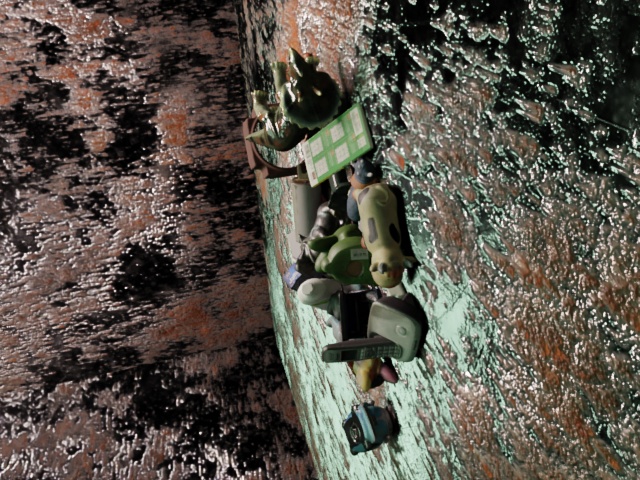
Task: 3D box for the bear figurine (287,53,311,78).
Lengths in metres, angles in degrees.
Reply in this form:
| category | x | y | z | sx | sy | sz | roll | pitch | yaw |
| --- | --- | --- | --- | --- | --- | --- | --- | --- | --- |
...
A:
| category | x | y | z | sx | sy | sz | roll | pitch | yaw |
| --- | --- | --- | --- | --- | --- | --- | --- | --- | --- |
| bear figurine | -0.060 | -0.391 | 1.400 | 0.120 | 0.132 | 0.196 | -36 | 65 | 46 |

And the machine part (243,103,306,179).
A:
| category | x | y | z | sx | sy | sz | roll | pitch | yaw |
| --- | --- | --- | --- | --- | --- | --- | --- | --- | --- |
| machine part | -0.106 | -0.279 | 1.509 | 0.087 | 0.201 | 0.201 | 174 | 86 | -77 |

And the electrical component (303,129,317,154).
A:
| category | x | y | z | sx | sy | sz | roll | pitch | yaw |
| --- | --- | --- | --- | --- | --- | --- | --- | --- | --- |
| electrical component | -0.006 | -0.257 | 1.318 | 0.074 | 0.048 | 0.119 | 93 | -171 | -46 |

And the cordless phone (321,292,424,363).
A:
| category | x | y | z | sx | sy | sz | roll | pitch | yaw |
| --- | --- | --- | --- | --- | --- | --- | --- | --- | --- |
| cordless phone | 0.093 | 0.173 | 1.003 | 0.146 | 0.184 | 0.089 | 91 | 168 | -46 |

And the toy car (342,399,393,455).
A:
| category | x | y | z | sx | sy | sz | roll | pitch | yaw |
| --- | --- | --- | --- | --- | --- | --- | --- | --- | --- |
| toy car | 0.123 | 0.454 | 1.299 | 0.161 | 0.103 | 0.109 | 112 | 144 | -50 |

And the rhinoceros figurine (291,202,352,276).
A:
| category | x | y | z | sx | sy | sz | roll | pitch | yaw |
| --- | --- | --- | --- | --- | --- | --- | --- | --- | --- |
| rhinoceros figurine | -0.003 | -0.004 | 1.280 | 0.112 | 0.073 | 0.190 | 20 | 85 | 41 |

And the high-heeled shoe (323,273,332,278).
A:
| category | x | y | z | sx | sy | sz | roll | pitch | yaw |
| --- | --- | --- | --- | --- | --- | --- | --- | --- | --- |
| high-heeled shoe | 0.058 | 0.094 | 1.444 | 0.249 | 0.145 | 0.086 | -13 | 48 | 56 |

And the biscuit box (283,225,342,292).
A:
| category | x | y | z | sx | sy | sz | roll | pitch | yaw |
| --- | --- | --- | --- | --- | --- | --- | --- | --- | --- |
| biscuit box | -0.008 | 0.044 | 1.363 | 0.202 | 0.062 | 0.059 | -53 | 37 | 7 |

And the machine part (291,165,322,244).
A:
| category | x | y | z | sx | sy | sz | roll | pitch | yaw |
| --- | --- | --- | --- | --- | --- | --- | --- | --- | --- |
| machine part | -0.030 | -0.077 | 1.375 | 0.079 | 0.079 | 0.242 | -123 | 25 | -62 |

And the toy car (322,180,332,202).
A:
| category | x | y | z | sx | sy | sz | roll | pitch | yaw |
| --- | --- | --- | --- | --- | --- | --- | --- | --- | --- |
| toy car | 0.021 | -0.143 | 1.380 | 0.202 | 0.053 | 0.089 | 61 | 152 | 33 |

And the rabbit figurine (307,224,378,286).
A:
| category | x | y | z | sx | sy | sz | roll | pitch | yaw |
| --- | --- | --- | --- | --- | --- | --- | --- | --- | --- |
| rabbit figurine | 0.060 | 0.028 | 1.180 | 0.170 | 0.159 | 0.121 | -90 | -15 | -66 |

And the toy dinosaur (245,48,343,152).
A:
| category | x | y | z | sx | sy | sz | roll | pitch | yaw |
| --- | --- | --- | --- | --- | --- | --- | --- | --- | --- |
| toy dinosaur | -0.074 | -0.277 | 1.221 | 0.404 | 0.131 | 0.192 | 131 | 134 | -54 |

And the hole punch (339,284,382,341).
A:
| category | x | y | z | sx | sy | sz | roll | pitch | yaw |
| --- | --- | --- | --- | --- | --- | --- | --- | --- | --- |
| hole punch | 0.084 | 0.157 | 1.129 | 0.116 | 0.092 | 0.142 | 89 | 174 | -84 |

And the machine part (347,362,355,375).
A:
| category | x | y | z | sx | sy | sz | roll | pitch | yaw |
| --- | --- | --- | --- | --- | --- | --- | --- | --- | --- |
| machine part | 0.091 | 0.262 | 1.407 | 0.179 | 0.056 | 0.179 | 169 | 89 | -79 |

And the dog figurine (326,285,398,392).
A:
| category | x | y | z | sx | sy | sz | roll | pitch | yaw |
| --- | --- | --- | --- | --- | --- | --- | --- | --- | --- |
| dog figurine | 0.101 | 0.231 | 1.224 | 0.191 | 0.108 | 0.219 | 96 | 156 | -45 |

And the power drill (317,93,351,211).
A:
| category | x | y | z | sx | sy | sz | roll | pitch | yaw |
| --- | --- | --- | --- | --- | --- | --- | --- | --- | --- |
| power drill | 0.038 | -0.184 | 1.206 | 0.232 | 0.086 | 0.207 | 114 | 140 | -56 |

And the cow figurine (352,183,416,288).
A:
| category | x | y | z | sx | sy | sz | roll | pitch | yaw |
| --- | --- | --- | --- | --- | --- | --- | --- | --- | --- |
| cow figurine | 0.118 | -0.007 | 0.986 | 0.127 | 0.085 | 0.194 | -148 | 49 | -83 |

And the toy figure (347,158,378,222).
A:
| category | x | y | z | sx | sy | sz | roll | pitch | yaw |
| --- | --- | --- | --- | --- | --- | --- | --- | --- | --- |
| toy figure | 0.086 | -0.106 | 1.099 | 0.154 | 0.064 | 0.058 | 98 | -164 | -45 |
